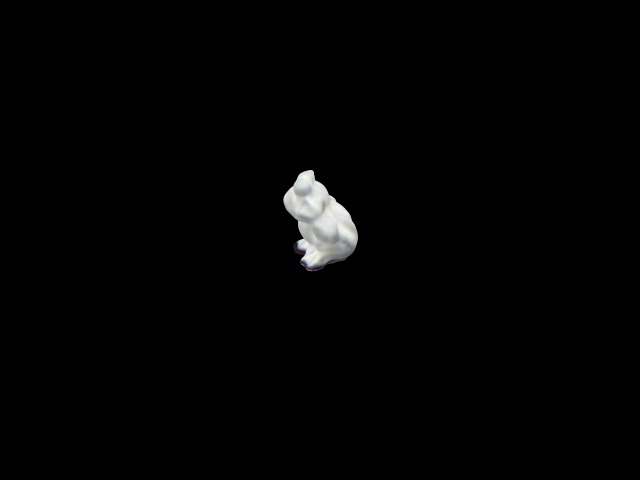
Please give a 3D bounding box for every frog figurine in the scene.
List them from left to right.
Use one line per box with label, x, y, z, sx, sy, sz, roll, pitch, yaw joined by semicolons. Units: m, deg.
frog figurine;0.003;-0.043;0.850;0.123;0.156;0.140;2;25;5
